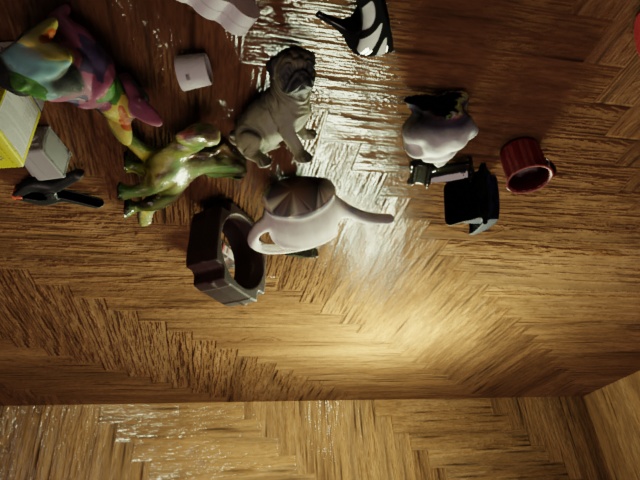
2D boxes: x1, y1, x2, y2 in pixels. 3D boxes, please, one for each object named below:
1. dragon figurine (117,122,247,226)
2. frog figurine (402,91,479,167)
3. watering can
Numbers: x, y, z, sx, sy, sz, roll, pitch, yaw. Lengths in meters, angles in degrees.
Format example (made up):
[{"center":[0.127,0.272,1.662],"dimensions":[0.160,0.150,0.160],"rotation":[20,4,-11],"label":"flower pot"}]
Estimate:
[{"center":[-0.264,-0.119,1.017],"dimensions":[0.243,0.124,0.404],"rotation":[-5,163,-12],"label":"dragon figurine"},{"center":[0.219,-0.184,0.949],"dimensions":[0.138,0.125,0.155],"rotation":[-21,137,-10],"label":"frog figurine"},{"center":[0.003,-0.058,1.144],"dimensions":[0.348,0.106,0.219],"rotation":[-15,148,-6],"label":"watering can"}]
